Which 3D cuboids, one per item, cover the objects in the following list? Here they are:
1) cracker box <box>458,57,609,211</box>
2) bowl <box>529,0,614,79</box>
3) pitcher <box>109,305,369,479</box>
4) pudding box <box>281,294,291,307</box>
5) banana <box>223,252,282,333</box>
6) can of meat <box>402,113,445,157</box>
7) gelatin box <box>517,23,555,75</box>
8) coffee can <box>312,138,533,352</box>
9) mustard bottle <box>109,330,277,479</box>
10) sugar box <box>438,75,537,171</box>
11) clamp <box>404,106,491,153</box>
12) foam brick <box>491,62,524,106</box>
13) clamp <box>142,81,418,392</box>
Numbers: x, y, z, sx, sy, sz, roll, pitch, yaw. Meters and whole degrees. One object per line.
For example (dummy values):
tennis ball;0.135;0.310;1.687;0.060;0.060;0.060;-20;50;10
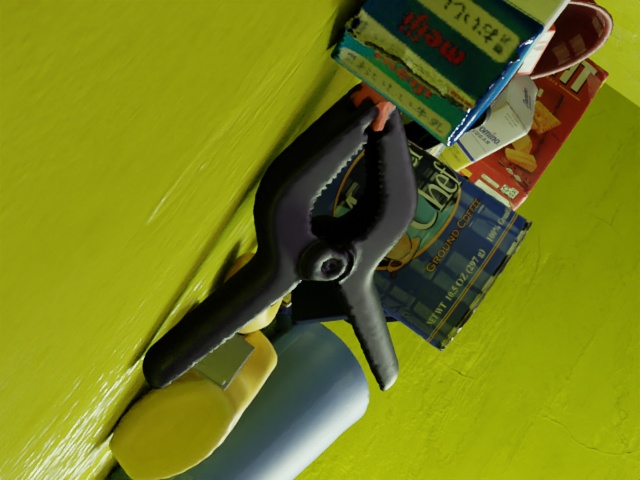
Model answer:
cracker box;0.200;-0.153;1.183;0.213;0.164;0.072;-52;178;-29
bowl;0.195;-0.210;1.025;0.162;0.162;0.055;118;-33;-68
pitcher;-0.076;0.171;0.963;0.242;0.149;0.145;-39;175;-42
pudding box;-0.006;0.001;0.955;0.113;0.039;0.090;-56;177;7
banana;-0.048;0.035;0.769;0.197;0.037;0.069;-41;145;-84
can of meat;0.076;-0.084;0.970;0.102;0.057;0.083;-54;169;16
gelatin box;0.164;-0.179;0.965;0.089;0.073;0.030;103;-18;-72
coffee can;0.050;-0.010;0.690;0.103;0.140;0.103;-54;174;-8
mustard bottle;-0.080;0.108;0.792;0.096;0.058;0.191;-36;-178;17
sugar box;0.127;-0.102;1.052;0.176;0.048;0.093;-25;-155;31
clamp;0.048;-0.071;0.827;0.120;0.039;0.172;-12;174;-17
foam brick;0.124;-0.146;0.918;0.051;0.078;0.053;-55;177;-15
clamp;-0.010;0.009;0.597;0.036;0.164;0.210;-121;-144;-48
